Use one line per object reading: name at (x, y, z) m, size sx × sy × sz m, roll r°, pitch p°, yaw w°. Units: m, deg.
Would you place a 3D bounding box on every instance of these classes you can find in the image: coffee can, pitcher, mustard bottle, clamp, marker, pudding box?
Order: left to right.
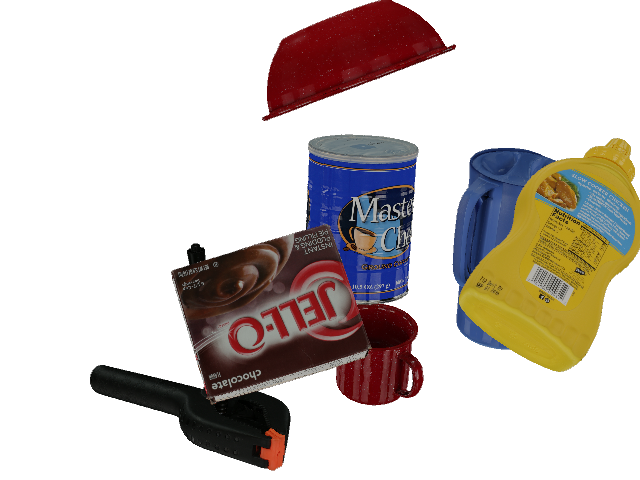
marker at (-0.124, 0.062, 1.112) m, size 0.020 × 0.121 × 0.020 m, roll -4°, pitch 18°, yaw 1°
clamp at (-0.082, 0.141, 0.929) m, size 0.164 × 0.036 × 0.210 m, roll -6°, pitch 17°, yaw -39°
pudding box at (-0.033, 0.049, 0.708) m, size 0.113 × 0.090 × 0.039 m, roll -17°, pitch -17°, yaw -5°
coffee can at (0.037, -0.022, 1.010) m, size 0.103 × 0.140 × 0.103 m, roll 2°, pitch 16°, yaw -1°
pitcher at (0.233, 0.015, 1.353) m, size 0.149 × 0.243 × 0.145 m, roll 5°, pitch 25°, yaw 0°
mustard bottle at (0.186, -0.004, 0.791) m, size 0.096 × 0.191 × 0.058 m, roll 33°, pitch -26°, yaw 4°

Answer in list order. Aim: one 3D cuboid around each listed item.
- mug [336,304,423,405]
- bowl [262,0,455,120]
mug at (0.068, 0.133, 1.180) m, size 0.117 × 0.081 × 0.093 m, roll 27°, pitch 38°, yaw 37°
bowl at (0.021, -0.146, 0.835) m, size 0.162 × 0.055 × 0.162 m, roll -21°, pitch 7°, yaw 2°
